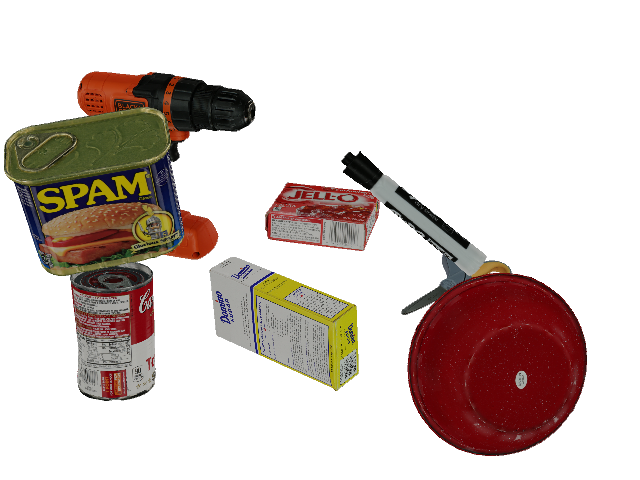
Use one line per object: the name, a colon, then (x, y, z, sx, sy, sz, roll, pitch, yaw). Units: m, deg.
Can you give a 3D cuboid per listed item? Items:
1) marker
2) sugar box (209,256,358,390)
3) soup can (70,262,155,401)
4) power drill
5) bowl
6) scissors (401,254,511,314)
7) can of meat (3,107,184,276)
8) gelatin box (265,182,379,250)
marker: (0.064, -0.020, 0.743, 0.121, 0.020, 0.020, 40, -2, -2)
sugar box: (-0.040, 0.087, 1.157, 0.176, 0.093, 0.048, 23, 39, 35)
soup can: (-0.174, 0.076, 0.900, 0.068, 0.102, 0.068, 1, 19, -1)
power drill: (-0.147, -0.076, 1.067, 0.185, 0.188, 0.057, 10, 31, 20)
bowl: (0.158, 0.110, 0.896, 0.162, 0.162, 0.055, 0, 6, -9)
scissors: (0.146, 0.043, 1.280, 0.201, 0.016, 0.096, -9, 40, -37)
can of meat: (-0.141, -0.030, 0.683, 0.102, 0.084, 0.057, -11, 43, -7)
gelatin box: (0.003, -0.023, 0.943, 0.089, 0.030, 0.073, 7, 25, 11)
